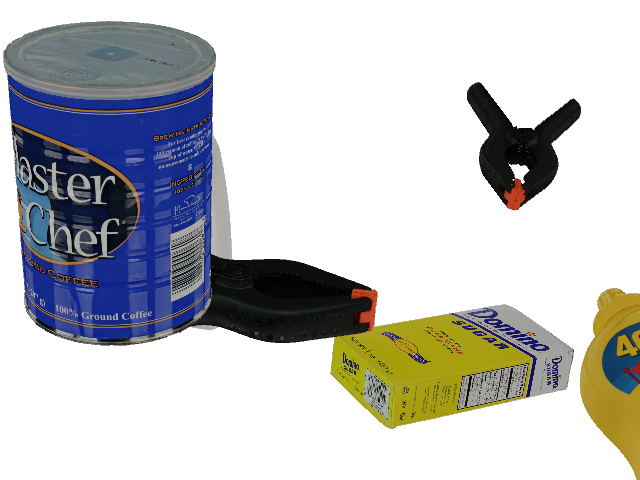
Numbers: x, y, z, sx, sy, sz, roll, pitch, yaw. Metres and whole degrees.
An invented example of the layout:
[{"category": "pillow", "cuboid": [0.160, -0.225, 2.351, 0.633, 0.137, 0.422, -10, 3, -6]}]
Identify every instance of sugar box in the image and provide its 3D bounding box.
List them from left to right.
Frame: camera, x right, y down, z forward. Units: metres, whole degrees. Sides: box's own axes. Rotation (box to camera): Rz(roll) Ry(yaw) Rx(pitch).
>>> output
[{"category": "sugar box", "cuboid": [0.107, 0.098, 0.866, 0.175, 0.048, 0.093, -10, 27, -27]}]

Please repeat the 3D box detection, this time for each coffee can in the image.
[{"category": "coffee can", "cuboid": [-0.106, -0.032, 0.555, 0.103, 0.140, 0.103, 3, 28, -2]}]

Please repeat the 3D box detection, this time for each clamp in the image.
[{"category": "clamp", "cuboid": [-0.066, 0.033, 0.767, 0.210, 0.036, 0.164, 4, 24, -3]}, {"category": "clamp", "cuboid": [0.195, -0.103, 1.094, 0.120, 0.039, 0.171, 13, 45, 15]}]

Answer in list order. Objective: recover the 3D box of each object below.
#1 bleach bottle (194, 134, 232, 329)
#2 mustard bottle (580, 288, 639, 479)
[{"category": "bleach bottle", "cuboid": [-0.121, -0.046, 0.934, 0.103, 0.251, 0.068, 13, 33, 12]}, {"category": "mustard bottle", "cuboid": [0.200, 0.090, 0.595, 0.096, 0.058, 0.192, -9, 35, -6]}]
